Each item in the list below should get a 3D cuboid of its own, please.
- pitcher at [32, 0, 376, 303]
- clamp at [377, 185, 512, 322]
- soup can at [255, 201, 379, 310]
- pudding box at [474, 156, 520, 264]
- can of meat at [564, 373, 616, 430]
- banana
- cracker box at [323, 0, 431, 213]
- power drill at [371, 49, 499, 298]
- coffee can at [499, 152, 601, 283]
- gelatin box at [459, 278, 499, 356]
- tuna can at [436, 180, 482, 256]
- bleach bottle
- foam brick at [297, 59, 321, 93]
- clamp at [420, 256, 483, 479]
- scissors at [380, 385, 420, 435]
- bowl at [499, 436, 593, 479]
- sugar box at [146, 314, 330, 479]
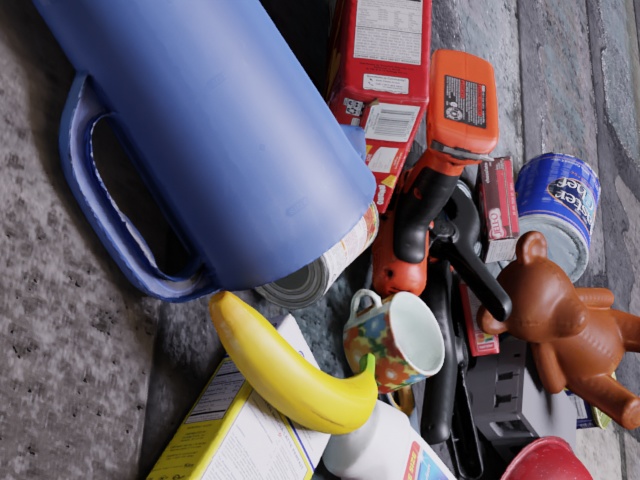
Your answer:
[{"bbox_3d":[-0.083,-0.090,0.649,0.242,0.145,0.149,58,23,-25],"label":"pitcher"},{"bbox_3d":[0.101,0.004,0.982,0.120,0.039,0.171,3,48,-16],"label":"clamp"},{"bbox_3d":[-0.005,0.001,0.795,0.102,0.069,0.068,-45,118,-55],"label":"soup can"},{"bbox_3d":[0.187,-0.030,1.134,0.113,0.039,0.090,61,25,-74],"label":"pudding box"},{"bbox_3d":[0.288,0.182,1.223,0.101,0.084,0.057,-25,101,-60],"label":"can of meat"},{"bbox_3d":[-0.010,0.090,0.699,0.197,0.037,0.070,33,30,-55],"label":"banana"},{"bbox_3d":[0.040,-0.154,0.854,0.164,0.072,0.213,106,-10,-61],"label":"cracker box"},{"bbox_3d":[0.090,-0.066,0.898,0.188,0.057,0.184,110,-13,-48],"label":"power drill"},{"bbox_3d":[0.269,-0.024,1.248,0.103,0.103,0.140,62,33,-26],"label":"coffee can"},{"bbox_3d":[0.160,0.071,1.065,0.089,0.030,0.073,-29,109,-79],"label":"gelatin box"},{"bbox_3d":[0.132,-0.017,1.077,0.086,0.034,0.086,30,54,-53],"label":"tuna can"},{"bbox_3d":[0.068,0.217,0.847,0.250,0.068,0.102,54,50,-28],"label":"bleach bottle"},{"bbox_3d":[-0.036,-0.092,0.793,0.053,0.051,0.078,42,45,-48],"label":"foam brick"},{"bbox_3d":[0.114,0.108,0.978,0.164,0.036,0.210,43,41,-66],"label":"clamp"},{"bbox_3d":[0.089,0.177,0.946,0.201,0.016,0.096,43,44,-46],"label":"scissors"},{"bbox_3d":[0.228,0.278,1.045,0.161,0.055,0.162,-13,110,-40],"label":"bowl"},{"bbox_3d":[-0.046,0.136,0.696,0.093,0.048,0.176,64,28,-22],"label":"sugar box"}]
